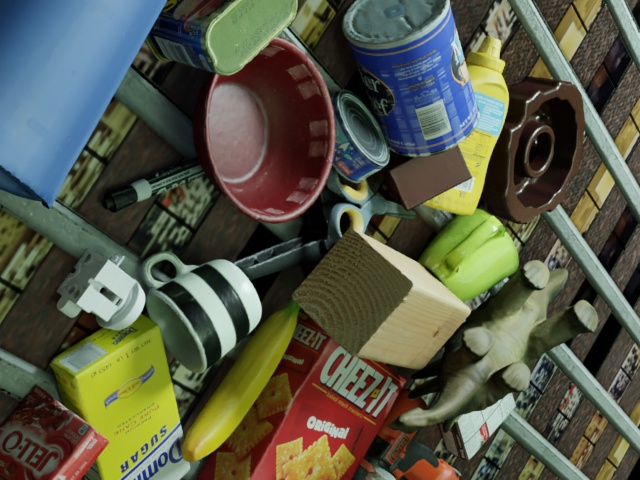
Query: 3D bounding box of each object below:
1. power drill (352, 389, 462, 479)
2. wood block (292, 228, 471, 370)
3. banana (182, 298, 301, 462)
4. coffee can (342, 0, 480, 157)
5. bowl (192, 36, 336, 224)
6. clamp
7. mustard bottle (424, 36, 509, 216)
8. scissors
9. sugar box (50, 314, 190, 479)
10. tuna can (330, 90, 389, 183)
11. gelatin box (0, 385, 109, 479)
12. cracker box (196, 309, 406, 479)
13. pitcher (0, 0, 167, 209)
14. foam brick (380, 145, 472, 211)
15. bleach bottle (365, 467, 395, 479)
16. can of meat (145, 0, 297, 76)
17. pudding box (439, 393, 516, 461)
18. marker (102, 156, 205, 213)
[{"bbox_3d":[0.088,0.292,1.286,0.184,0.057,0.187,-50,138,-14],"label":"power drill"},{"bbox_3d":[0.068,0.065,1.076,0.091,0.090,0.205,-50,156,6],"label":"wood block"},{"bbox_3d":[-0.076,0.136,1.032,0.197,0.037,0.069,-57,163,-25],"label":"banana"},{"bbox_3d":[0.090,-0.166,1.033,0.102,0.103,0.140,-45,135,-22],"label":"coffee can"},{"bbox_3d":[-0.058,-0.095,0.928,0.161,0.055,0.162,-2,93,-48],"label":"bowl"},{"bbox_3d":[-0.007,0.001,1.056,0.209,0.036,0.164,48,63,-49],"label":"clamp"},{"bbox_3d":[0.157,-0.126,1.158,0.096,0.058,0.192,11,100,-41],"label":"mustard bottle"},{"bbox_3d":[0.053,-0.020,1.089,0.201,0.016,0.096,37,57,-54],"label":"scissors"},{"bbox_3d":[-0.174,0.160,0.953,0.093,0.048,0.176,-32,128,-33],"label":"sugar box"},{"bbox_3d":[0.029,-0.099,1.014,0.034,0.086,0.086,-30,147,26],"label":"tuna can"},{"bbox_3d":[-0.225,0.169,0.868,0.073,0.089,0.030,-51,138,-16],"label":"gelatin box"},{"bbox_3d":[-0.016,0.202,1.121,0.213,0.072,0.164,-59,140,-8],"label":"cracker box"},{"bbox_3d":[-0.186,-0.157,0.726,0.145,0.149,0.242,32,78,-10],"label":"pitcher"},{"bbox_3d":[0.105,-0.074,1.088,0.078,0.053,0.051,-27,115,-1],"label":"foam brick"},{"bbox_3d":[0.009,0.360,1.176,0.068,0.102,0.251,28,96,-7],"label":"bleach bottle"},{"bbox_3d":[-0.081,-0.182,0.858,0.102,0.084,0.057,-47,136,-20],"label":"can of meat"},{"bbox_3d":[0.204,0.218,1.389,0.113,0.039,0.090,-44,134,-26],"label":"pudding box"},{"bbox_3d":[-0.134,-0.050,0.914,0.120,0.020,0.020,-27,126,-37],"label":"marker"}]
